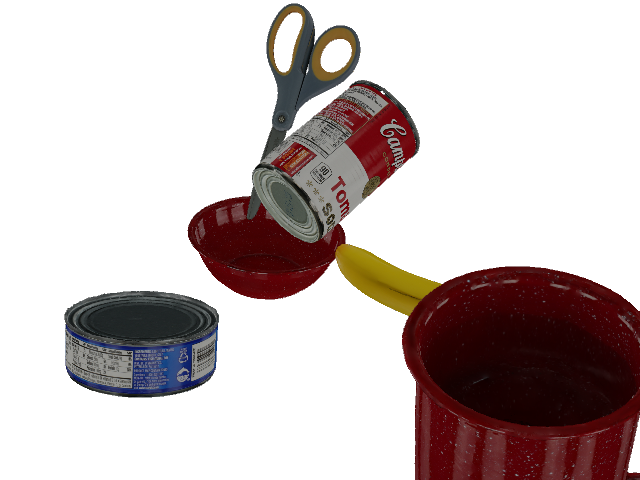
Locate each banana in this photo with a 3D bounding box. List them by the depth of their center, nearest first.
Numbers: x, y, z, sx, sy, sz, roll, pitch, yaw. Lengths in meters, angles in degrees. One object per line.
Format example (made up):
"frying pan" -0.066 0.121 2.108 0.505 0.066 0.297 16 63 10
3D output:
"banana" 0.087 0.045 0.941 0.198 0.037 0.069 18 15 26

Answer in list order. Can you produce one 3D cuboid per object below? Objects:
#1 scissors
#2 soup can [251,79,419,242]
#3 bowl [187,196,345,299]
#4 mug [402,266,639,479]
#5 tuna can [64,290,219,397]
"scissors" -0.015 -0.117 0.978 0.096 0.202 0.016 3 -3 10
"soup can" 0.010 -0.055 0.742 0.102 0.068 0.069 -42 19 -22
"bowl" -0.057 0.014 1.100 0.162 0.055 0.162 4 30 -3
"mug" 0.089 0.071 0.405 0.117 0.081 0.093 5 36 11
"tuna can" -0.100 0.057 0.601 0.086 0.034 0.086 3 15 -1
